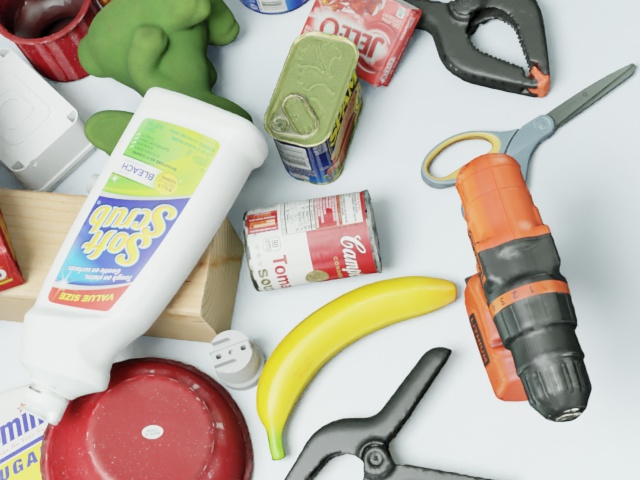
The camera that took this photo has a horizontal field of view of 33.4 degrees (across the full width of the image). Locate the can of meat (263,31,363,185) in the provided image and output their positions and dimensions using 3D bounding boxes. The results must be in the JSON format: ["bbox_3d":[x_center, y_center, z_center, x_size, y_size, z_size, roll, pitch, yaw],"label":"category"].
[{"bbox_3d":[-0.002,-0.106,0.884,0.057,0.084,0.102,15,71,13],"label":"can of meat"}]

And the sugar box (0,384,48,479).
[{"bbox_3d":[-0.218,0.200,0.818,0.093,0.048,0.176,-19,68,0],"label":"sugar box"}]

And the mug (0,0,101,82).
[{"bbox_3d":[-0.247,-0.197,0.959,0.117,0.081,0.093,12,71,13],"label":"mug"}]

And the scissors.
[{"bbox_3d":[0.184,-0.074,0.881,0.202,0.016,0.096,-19,69,1],"label":"scissors"}]

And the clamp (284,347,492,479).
[{"bbox_3d":[0.046,0.153,0.799,0.171,0.039,0.120,-15,67,3],"label":"clamp"}]

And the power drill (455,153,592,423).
[{"bbox_3d":[0.141,0.054,0.744,0.057,0.187,0.184,-13,66,2],"label":"power drill"}]

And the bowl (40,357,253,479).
[{"bbox_3d":[-0.126,0.153,0.791,0.162,0.055,0.162,5,61,-9],"label":"bowl"}]

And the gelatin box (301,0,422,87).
[{"bbox_3d":[0.034,-0.184,0.920,0.089,0.030,0.073,34,112,20],"label":"gelatin box"}]

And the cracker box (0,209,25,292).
[{"bbox_3d":[-0.337,-0.039,0.807,0.164,0.072,0.214,-21,66,-11],"label":"cracker box"}]

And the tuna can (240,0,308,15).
[{"bbox_3d":[-0.042,-0.249,0.974,0.086,0.033,0.086,-3,68,8],"label":"tuna can"}]

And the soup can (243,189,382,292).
[{"bbox_3d":[-0.006,0.001,0.852,0.102,0.068,0.068,-10,68,5],"label":"soup can"}]

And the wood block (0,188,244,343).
[{"bbox_3d":[-0.176,0.021,0.858,0.206,0.091,0.090,5,70,11],"label":"wood block"}]

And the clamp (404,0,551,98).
[{"bbox_3d":[0.117,-0.196,0.927,0.164,0.036,0.210,-34,70,4],"label":"clamp"}]

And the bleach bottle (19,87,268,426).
[{"bbox_3d":[-0.136,0.017,0.770,0.103,0.068,0.250,22,75,16],"label":"bleach bottle"}]

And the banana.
[{"bbox_3d":[0.016,0.082,0.836,0.197,0.037,0.069,-42,87,-7],"label":"banana"}]

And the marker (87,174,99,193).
[{"bbox_3d":[-0.143,-0.030,0.911,0.121,0.020,0.020,19,73,16],"label":"marker"}]
